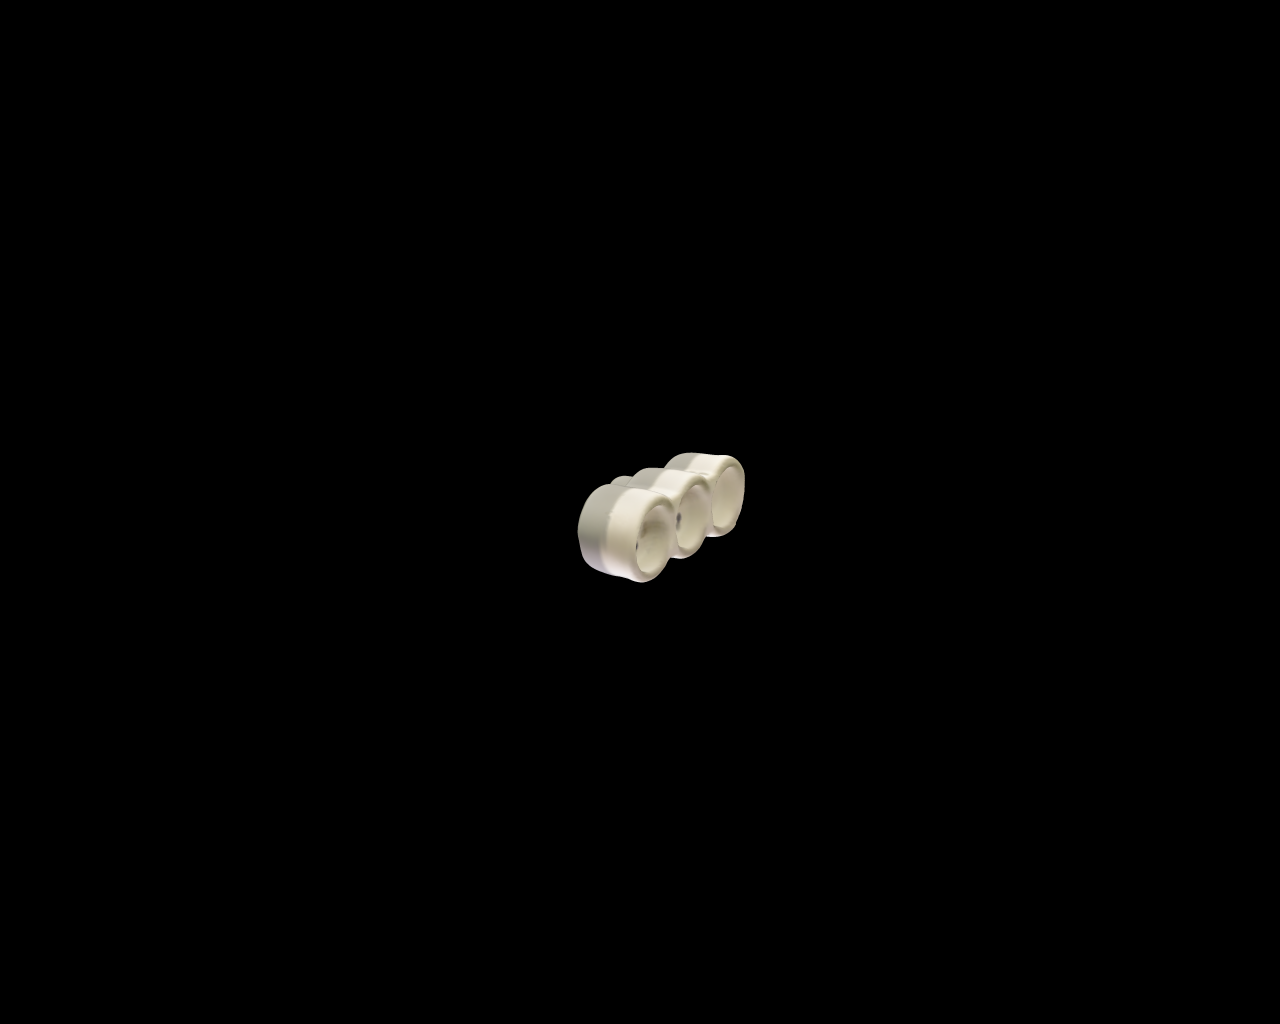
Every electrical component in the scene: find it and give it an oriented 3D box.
[{"bbox_3d":[0.001,-0.003,0.650,0.074,0.052,0.138,11,21,30],"label":"electrical component"}]
